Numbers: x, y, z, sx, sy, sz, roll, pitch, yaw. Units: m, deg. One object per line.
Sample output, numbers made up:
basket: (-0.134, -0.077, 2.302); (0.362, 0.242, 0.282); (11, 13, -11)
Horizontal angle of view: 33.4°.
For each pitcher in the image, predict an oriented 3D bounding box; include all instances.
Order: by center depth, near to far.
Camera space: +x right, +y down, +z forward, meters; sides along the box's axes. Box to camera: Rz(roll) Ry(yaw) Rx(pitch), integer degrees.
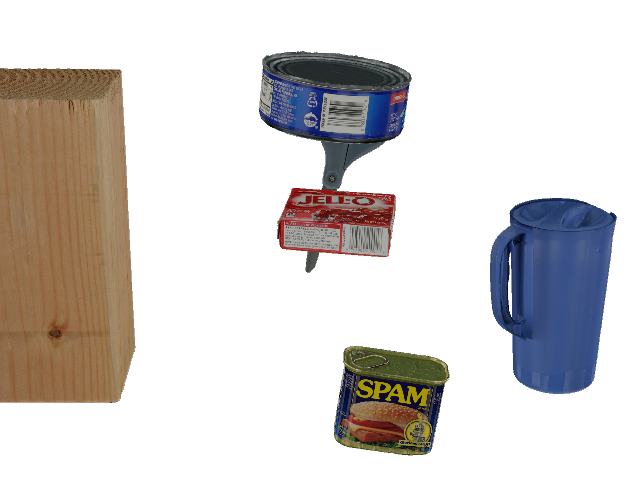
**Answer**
pitcher: (0.302, 0.075, 1.395); (0.149, 0.243, 0.144); (4, 20, 15)

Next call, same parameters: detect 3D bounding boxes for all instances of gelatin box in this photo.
gelatin box: (0.014, -0.016, 0.862); (0.089, 0.030, 0.073); (5, 22, 6)

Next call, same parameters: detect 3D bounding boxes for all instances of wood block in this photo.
wood block: (-0.177, -0.004, 0.710); (0.091, 0.206, 0.090); (1, 21, -2)

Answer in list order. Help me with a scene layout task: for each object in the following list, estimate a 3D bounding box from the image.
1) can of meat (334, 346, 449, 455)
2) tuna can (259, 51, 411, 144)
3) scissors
can of meat: (0.066, 0.156, 1.030); (0.102, 0.084, 0.057); (9, 18, -1)
tuna can: (0.008, -0.083, 0.613); (0.086, 0.034, 0.086); (6, 21, -2)
scissors: (0.031, -0.068, 1.068); (0.096, 0.202, 0.016); (-1, -11, 2)
